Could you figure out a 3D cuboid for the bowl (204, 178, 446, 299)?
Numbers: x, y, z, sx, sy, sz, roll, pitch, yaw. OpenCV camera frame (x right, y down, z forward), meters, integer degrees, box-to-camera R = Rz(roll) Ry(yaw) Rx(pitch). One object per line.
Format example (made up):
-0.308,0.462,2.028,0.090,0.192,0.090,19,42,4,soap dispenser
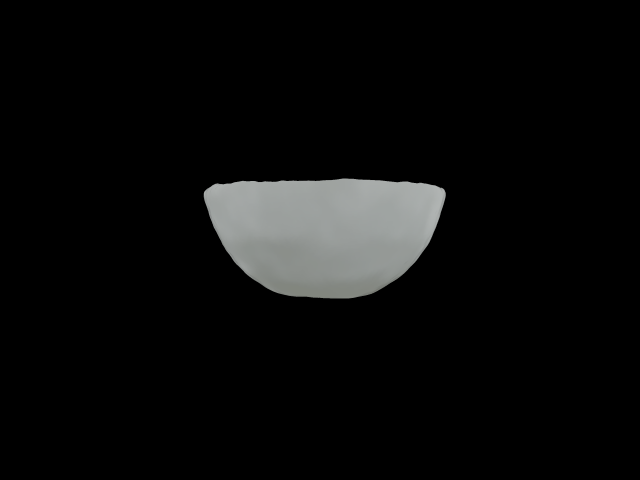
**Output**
0.004,0.001,0.400,0.167,0.075,0.167,0,0,0,bowl
